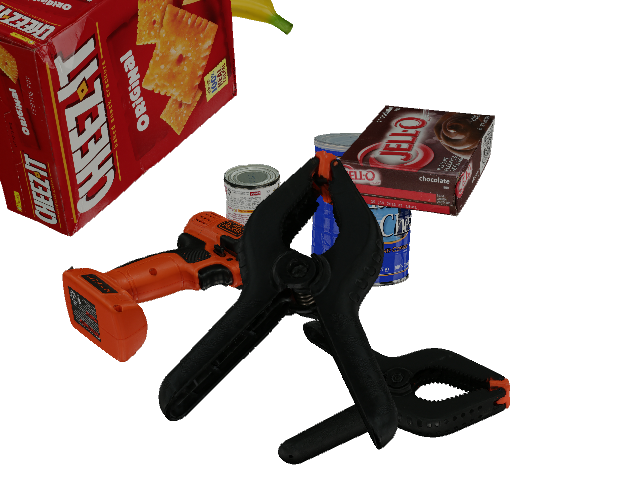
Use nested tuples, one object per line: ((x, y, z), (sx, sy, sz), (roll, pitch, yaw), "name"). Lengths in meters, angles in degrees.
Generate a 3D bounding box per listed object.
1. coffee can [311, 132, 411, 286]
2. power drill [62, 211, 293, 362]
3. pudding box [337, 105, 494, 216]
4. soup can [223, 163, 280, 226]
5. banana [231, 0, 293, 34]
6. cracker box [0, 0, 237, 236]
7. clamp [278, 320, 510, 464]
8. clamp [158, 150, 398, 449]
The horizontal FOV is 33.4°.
((0.042, -0.034, 1.085), (0.103, 0.140, 0.103), (2, 13, -1), "coffee can")
((-0.111, 0.040, 0.920), (0.187, 0.057, 0.185), (-21, 29, -34), "power drill")
((0.073, -0.062, 0.792), (0.090, 0.039, 0.113), (9, 29, 19), "pudding box")
((-0.080, -0.032, 1.266), (0.068, 0.102, 0.068), (0, 27, 0), "soup can")
((-0.105, -0.218, 1.007), (0.070, 0.037, 0.197), (46, 39, 19), "banana")
((-0.149, -0.131, 0.790), (0.072, 0.164, 0.213), (22, 47, 22), "cracker box")
((0.065, 0.145, 0.977), (0.210, 0.036, 0.164), (5, 44, 16), "clamp")
((-0.001, 0.031, 0.561), (0.120, 0.171, 0.039), (16, -27, 10), "clamp")
